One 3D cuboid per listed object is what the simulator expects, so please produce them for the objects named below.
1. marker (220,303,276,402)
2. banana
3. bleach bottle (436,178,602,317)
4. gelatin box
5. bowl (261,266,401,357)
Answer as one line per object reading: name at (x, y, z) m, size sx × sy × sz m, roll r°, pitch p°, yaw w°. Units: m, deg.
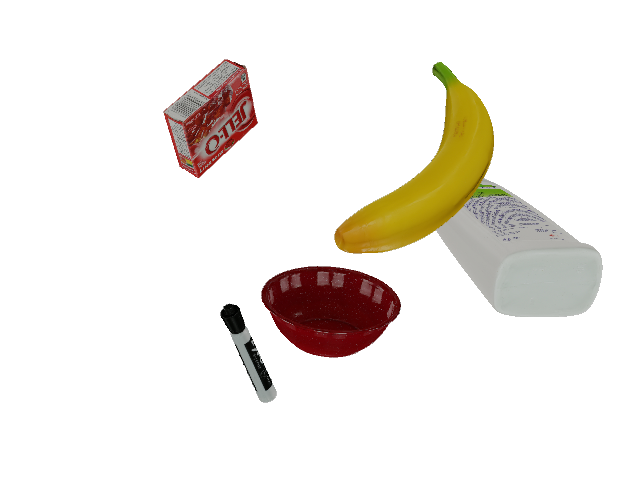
marker at (-0.069, 0.107, 1.019) m, size 0.020 × 0.121 × 0.020 m, roll -13°, pitch 36°, yaw 9°
banana at (0.077, -0.048, 0.738) m, size 0.070 × 0.037 × 0.197 m, roll 21°, pitch 49°, yaw 12°
bleach bottle at (0.162, -0.015, 1.007) m, size 0.102 × 0.068 × 0.251 m, roll 0°, pitch 25°, yaw -14°
gelatin box at (-0.100, -0.114, 0.995) m, size 0.030 × 0.089 × 0.073 m, roll 30°, pitch -30°, yaw 27°
bowl at (0.011, 0.089, 1.239) m, size 0.162 × 0.055 × 0.162 m, roll 4°, pitch 25°, yaw -2°
